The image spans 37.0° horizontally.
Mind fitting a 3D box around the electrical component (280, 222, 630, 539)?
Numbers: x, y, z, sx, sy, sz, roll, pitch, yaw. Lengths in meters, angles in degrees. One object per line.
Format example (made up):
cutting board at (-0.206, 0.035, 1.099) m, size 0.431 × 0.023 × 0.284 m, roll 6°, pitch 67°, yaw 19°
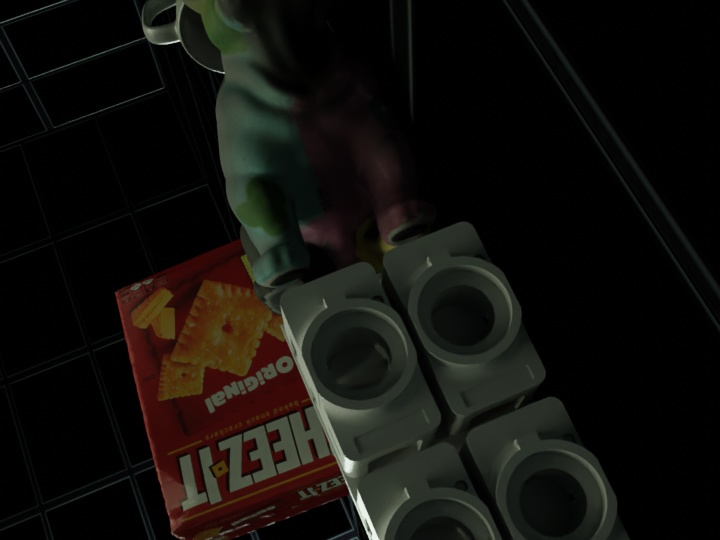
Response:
electrical component at (0.043, 0.081, 0.518) m, size 0.060 × 0.105 × 0.186 m, roll 91°, pitch 155°, yaw -70°
